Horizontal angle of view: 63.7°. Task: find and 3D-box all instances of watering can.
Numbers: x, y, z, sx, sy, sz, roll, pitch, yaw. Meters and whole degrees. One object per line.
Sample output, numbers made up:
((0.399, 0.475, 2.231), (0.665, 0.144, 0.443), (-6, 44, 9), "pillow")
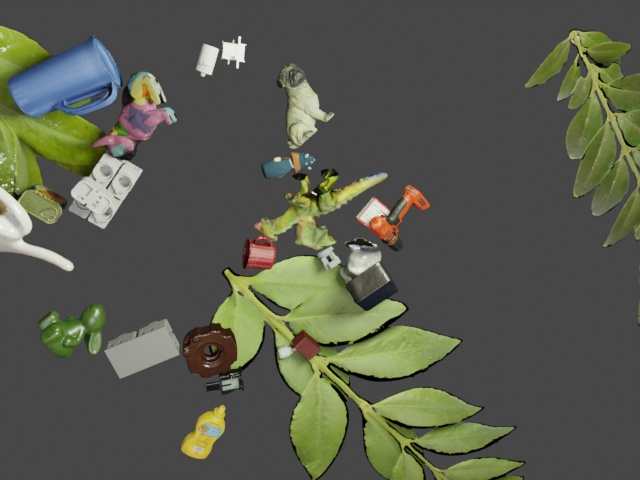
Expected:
((-0.815, -0.018, 1.323), (0.222, 0.106, 0.343), (-24, 114, 27), "watering can")

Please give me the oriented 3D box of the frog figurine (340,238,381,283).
((0.123, 0.083, 1.602), (0.123, 0.139, 0.157), (9, 105, 8), "frog figurine")

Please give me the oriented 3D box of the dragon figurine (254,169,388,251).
((0.005, -0.079, 1.560), (0.411, 0.125, 0.237), (-7, 127, -9), "dragon figurine")
